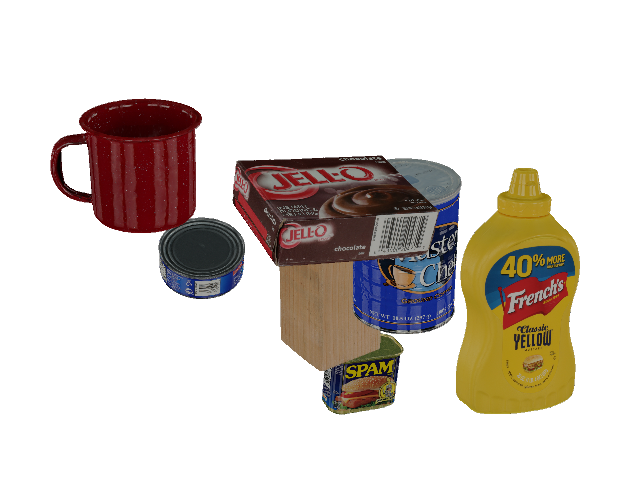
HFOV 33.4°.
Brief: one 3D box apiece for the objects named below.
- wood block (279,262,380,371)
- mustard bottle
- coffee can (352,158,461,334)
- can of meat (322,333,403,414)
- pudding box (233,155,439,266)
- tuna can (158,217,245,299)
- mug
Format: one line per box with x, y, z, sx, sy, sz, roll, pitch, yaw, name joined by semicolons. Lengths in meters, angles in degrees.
0.011;0.032;1.227;0.090;0.206;0.090;-17;32;-30;wood block
0.157;0.038;0.843;0.096;0.192;0.058;-5;15;-17;mustard bottle
0.081;0.004;1.031;0.103;0.140;0.103;-1;27;0;coffee can
0.053;0.176;1.406;0.102;0.084;0.057;-5;25;-22;can of meat
0.008;-0.022;0.708;0.113;0.039;0.090;-2;30;-24;pudding box
-0.119;0.018;1.069;0.086;0.034;0.086;3;44;-3;tuna can
-0.150;-0.057;0.831;0.117;0.081;0.093;-4;27;-12;mug
